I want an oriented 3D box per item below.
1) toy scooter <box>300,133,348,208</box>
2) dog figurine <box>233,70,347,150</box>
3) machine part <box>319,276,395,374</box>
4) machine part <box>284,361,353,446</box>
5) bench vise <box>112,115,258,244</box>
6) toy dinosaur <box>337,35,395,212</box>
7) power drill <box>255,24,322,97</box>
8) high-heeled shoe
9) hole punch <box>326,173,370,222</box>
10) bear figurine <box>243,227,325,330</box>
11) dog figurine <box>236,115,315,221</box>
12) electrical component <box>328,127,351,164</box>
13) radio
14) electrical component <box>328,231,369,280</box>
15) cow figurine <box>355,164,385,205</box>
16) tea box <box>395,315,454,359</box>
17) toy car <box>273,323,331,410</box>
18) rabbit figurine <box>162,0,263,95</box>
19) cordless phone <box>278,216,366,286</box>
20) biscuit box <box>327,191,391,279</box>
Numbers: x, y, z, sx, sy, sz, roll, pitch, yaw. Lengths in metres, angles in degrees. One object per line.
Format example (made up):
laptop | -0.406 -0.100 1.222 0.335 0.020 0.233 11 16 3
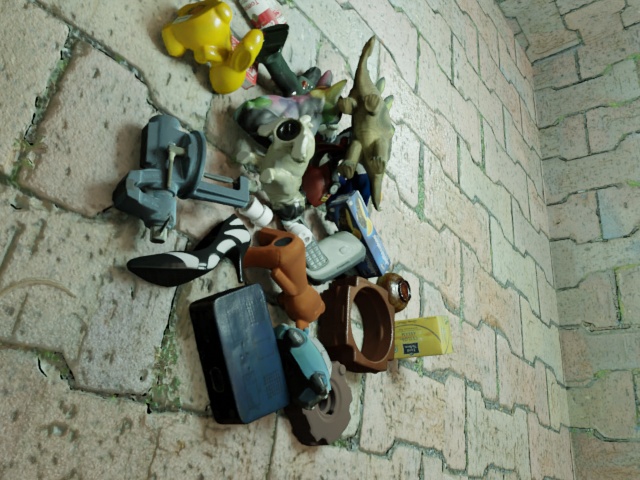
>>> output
toy scooter | 0.010 -0.170 1.217 0.075 0.135 0.184 13 70 -52
dog figurine | -0.047 -0.272 1.106 0.219 0.109 0.191 -49 131 3
machine part | 0.087 0.197 1.237 0.201 0.087 0.201 27 57 -44
machine part | 0.000 0.328 1.102 0.179 0.056 0.179 19 65 -48
bench vise | -0.211 -0.092 0.899 0.240 0.129 0.224 11 56 -36
toy dinosaur | 0.115 -0.219 1.185 0.198 0.105 0.470 -63 157 -46
power drill | -0.070 -0.376 1.210 0.207 0.086 0.232 65 36 -52
high-heeled shoe | -0.215 0.003 0.917 0.248 0.086 0.145 12 56 -48
hole punch | 0.075 -0.109 1.325 0.142 0.092 0.115 -18 97 -58
bear figurine | -0.067 0.083 1.071 0.120 0.132 0.195 -50 136 -47
dog figurine | -0.054 -0.137 1.064 0.121 0.172 0.190 54 2 30
electrical component | 0.080 -0.241 1.347 0.047 0.119 0.075 31 58 -44
radio | -0.141 0.200 0.946 0.131 0.073 0.229 -12 86 -53
electrical component | 0.072 0.035 1.295 0.114 0.058 0.134 25 60 -49
cow figurine | 0.117 -0.171 1.410 0.068 0.098 0.167 -40 130 -56
tea box | 0.240 0.245 1.351 0.068 0.170 0.098 10 69 -53
toy car | -0.030 0.230 1.014 0.162 0.109 0.103 50 33 18
rabbit figurine | -0.189 -0.364 1.029 0.122 0.162 0.173 -79 156 -48
cordless phone | -0.002 -0.004 1.171 0.146 0.089 0.184 -29 88 -20
biscuit box | 0.093 -0.009 1.236 0.059 0.063 0.202 -48 116 -47
